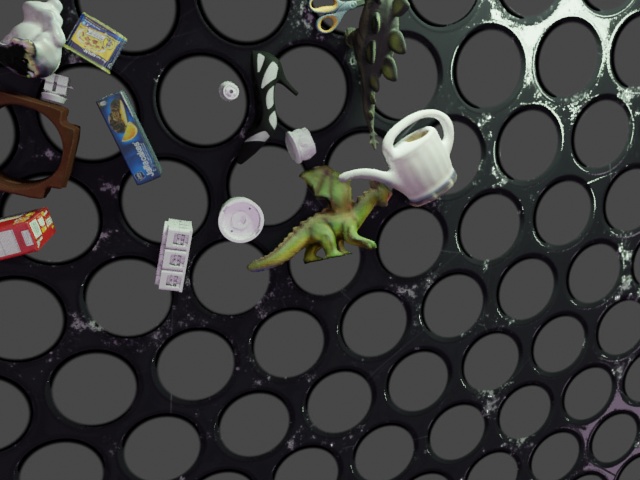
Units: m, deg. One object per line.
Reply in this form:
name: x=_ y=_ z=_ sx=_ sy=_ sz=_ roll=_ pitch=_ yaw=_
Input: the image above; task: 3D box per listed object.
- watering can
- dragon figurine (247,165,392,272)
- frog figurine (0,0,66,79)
watering can: x=0.218 y=-0.180 z=1.306 sx=0.350 sy=0.104 sz=0.221 roll=-37 pitch=112 yaw=-14
dragon figurine: x=0.004 y=-0.066 z=1.303 sx=0.411 sy=0.122 sz=0.243 roll=-9 pitch=90 yaw=-16
frog figurine: x=-0.565 y=-0.403 z=1.031 sx=0.137 sy=0.163 sz=0.120 roll=-10 pitch=135 yaw=29
